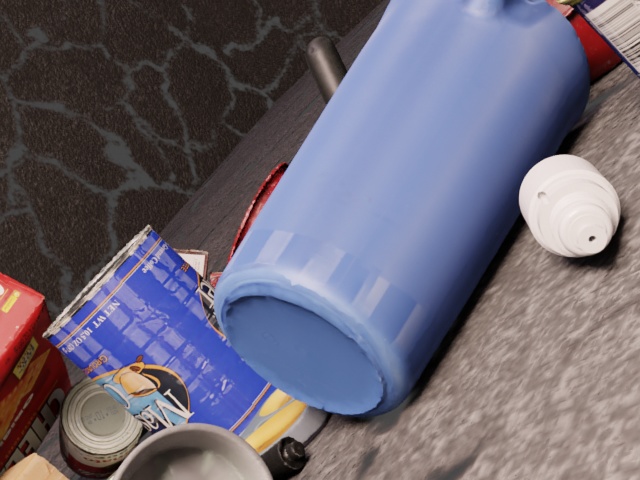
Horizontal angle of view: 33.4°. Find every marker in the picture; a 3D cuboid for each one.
[{"bbox_3d":[-0.049,0.140,0.597,0.121,0.020,0.020,-39,12,37],"label":"marker"}]

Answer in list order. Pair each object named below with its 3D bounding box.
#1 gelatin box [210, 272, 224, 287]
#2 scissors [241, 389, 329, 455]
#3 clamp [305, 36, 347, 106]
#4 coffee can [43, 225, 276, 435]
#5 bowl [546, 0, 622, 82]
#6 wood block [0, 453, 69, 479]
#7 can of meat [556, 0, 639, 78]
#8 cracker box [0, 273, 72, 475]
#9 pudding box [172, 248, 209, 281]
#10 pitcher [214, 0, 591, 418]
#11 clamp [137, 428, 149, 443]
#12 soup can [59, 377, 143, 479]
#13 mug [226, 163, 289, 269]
[{"bbox_3d":[-0.050,0.044,0.844,0.073,0.030,0.089,-2,9,-5],"label":"gelatin box"},{"bbox_3d":[-0.056,0.134,0.665,0.202,0.016,0.096,-38,12,40],"label":"scissors"},{"bbox_3d":[0.033,-0.073,0.799,0.039,0.120,0.171,-36,38,34],"label":"clamp"},{"bbox_3d":[-0.100,0.074,0.722,0.103,0.140,0.103,-44,9,9],"label":"coffee can"},{"bbox_3d":[0.180,-0.151,0.702,0.162,0.055,0.162,-44,10,9],"label":"bowl"},{"bbox_3d":[-0.230,0.253,0.696,0.090,0.091,0.205,-36,14,46],"label":"wood block"},{"bbox_3d":[0.175,-0.122,0.524,0.058,0.084,0.102,-35,15,49],"label":"can of meat"},{"bbox_3d":[-0.259,0.132,0.784,0.164,0.072,0.214,-60,-8,-26],"label":"cracker box"},{"bbox_3d":[-0.116,0.076,0.877,0.090,0.039,0.113,111,162,-62],"label":"pudding box"},{"bbox_3d":[0.046,-0.021,0.586,0.145,0.149,0.242,-12,36,47],"label":"pitcher"},{"bbox_3d":[-0.112,0.100,0.980,0.209,0.036,0.165,-52,12,-21],"label":"clamp"},{"bbox_3d":[-0.181,0.155,0.883,0.068,0.068,0.102,-51,-4,-26],"label":"soup can"},{"bbox_3d":[-0.005,0.001,0.691,0.117,0.081,0.093,101,-164,-56],"label":"mug"}]
